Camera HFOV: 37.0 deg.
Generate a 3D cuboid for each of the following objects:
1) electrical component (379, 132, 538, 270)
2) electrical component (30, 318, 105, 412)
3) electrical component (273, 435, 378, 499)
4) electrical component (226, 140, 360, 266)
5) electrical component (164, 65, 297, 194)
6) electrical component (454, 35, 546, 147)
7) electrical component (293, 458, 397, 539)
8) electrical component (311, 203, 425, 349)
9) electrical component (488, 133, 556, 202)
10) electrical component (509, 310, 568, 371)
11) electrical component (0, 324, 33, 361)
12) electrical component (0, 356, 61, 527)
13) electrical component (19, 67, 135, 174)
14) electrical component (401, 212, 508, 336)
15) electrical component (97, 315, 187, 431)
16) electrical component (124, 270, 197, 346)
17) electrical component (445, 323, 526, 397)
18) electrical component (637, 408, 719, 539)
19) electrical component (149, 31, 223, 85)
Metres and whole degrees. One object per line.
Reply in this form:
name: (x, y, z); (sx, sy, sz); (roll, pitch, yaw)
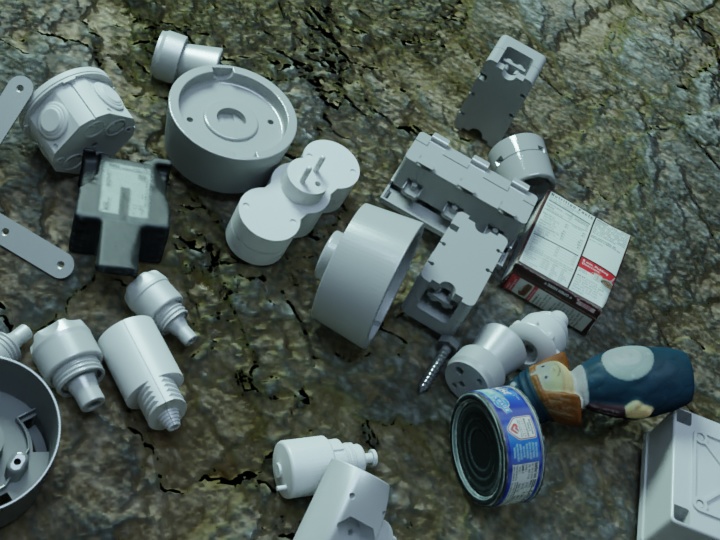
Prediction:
electrical component: (0.089, -0.064, 0.948); (0.121, 0.063, 0.078); (30, 48, 2)
electrical component: (-0.196, 0.067, 0.738); (0.043, 0.043, 0.062); (-19, 64, -33)
electrical component: (-0.025, 0.136, 0.755); (0.078, 0.040, 0.040); (-3, 55, -25)
electrical component: (-0.049, -0.067, 0.883); (0.052, 0.073, 0.138); (42, 49, 5)
electrical component: (-0.113, -0.113, 0.905); (0.108, 0.060, 0.108); (12, 50, -14)
electrical component: (0.136, -0.174, 1.038); (0.050, 0.089, 0.055); (30, 48, 2)
electrical component: (-0.004, 0.177, 0.722); (0.079, 0.043, 0.077); (37, 72, -37)
electrical component: (0.000, 0.000, 0.834); (0.060, 0.108, 0.108); (25, 48, 6)
electrical component: (0.153, -0.092, 1.005); (0.055, 0.055, 0.047); (0, 57, -23)
electrical component: (0.152, 0.054, 0.893); (0.048, 0.048, 0.062); (42, 43, 13)
electrical component: (-0.248, 0.058, 0.729); (0.035, 0.035, 0.061); (37, 46, 8)
electrical component: (-0.240, 0.111, 0.670); (0.099, 0.064, 0.099); (12, 49, -14)
electrical component: (-0.223, -0.117, 0.851); (0.080, 0.080, 0.051); (-26, 71, -36)
electrical component: (0.077, 0.006, 0.892); (0.050, 0.055, 0.089); (31, 48, 3)
electrical component: (-0.147, 0.077, 0.750); (0.043, 0.043, 0.081); (-17, 61, -32)
electrical component: (-0.144, 0.031, 0.794); (0.061, 0.035, 0.035); (46, 50, 13)
electrical component: (0.099, 0.075, 0.854); (0.045, 0.045, 0.055); (41, 50, 12)
electrical component: (0.277, 0.178, 0.837); (0.109, 0.056, 0.108); (22, 48, -5)
electrical component: (-0.154, -0.184, 0.956); (0.055, 0.045, 0.045); (18, 49, -8)
